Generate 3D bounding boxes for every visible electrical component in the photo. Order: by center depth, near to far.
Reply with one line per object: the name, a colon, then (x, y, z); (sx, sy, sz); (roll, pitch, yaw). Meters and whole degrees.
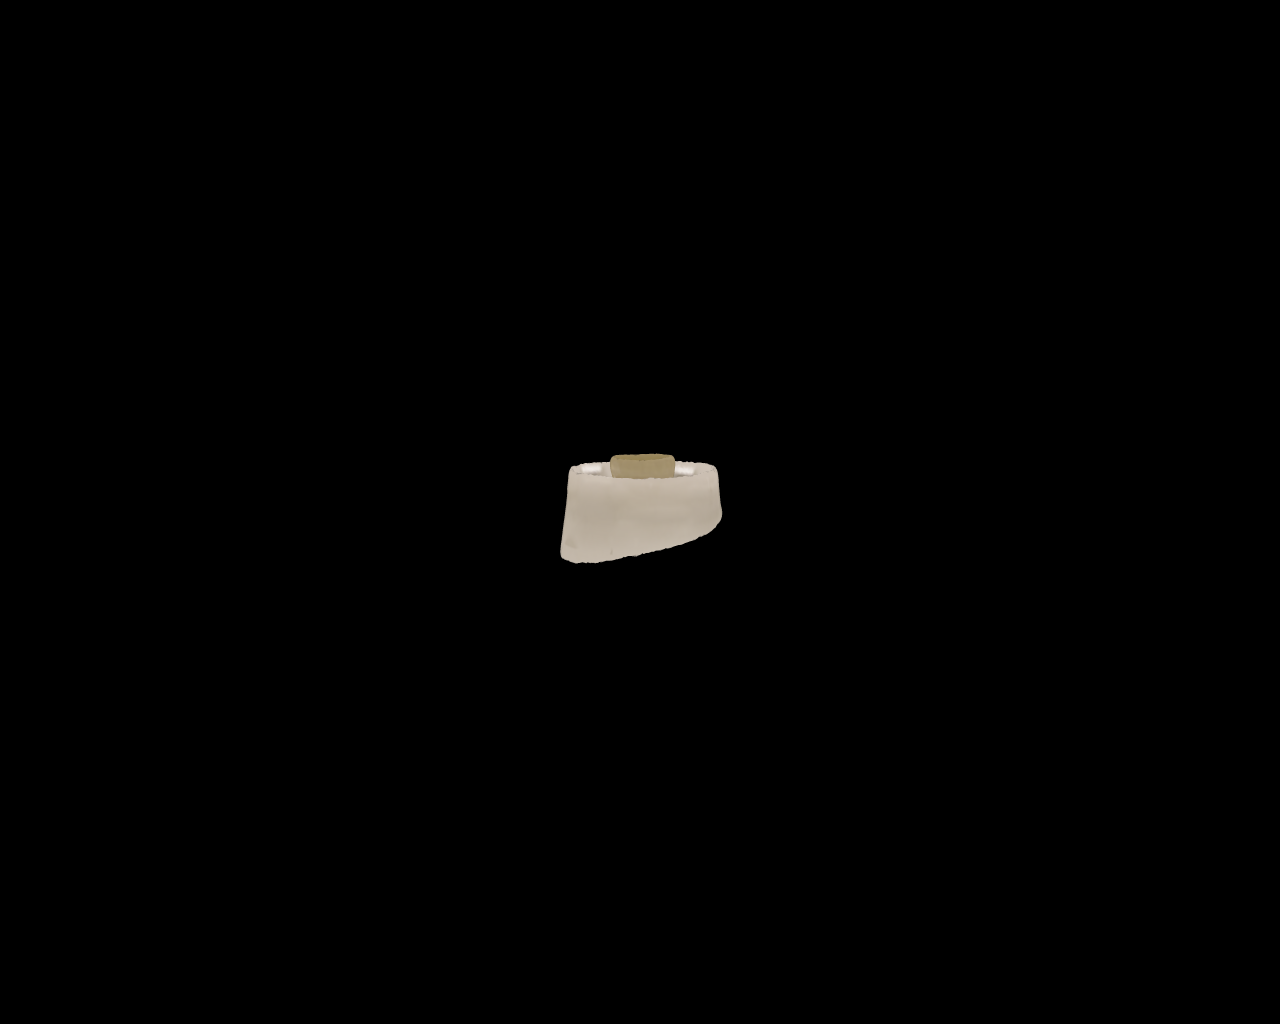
electrical component: (0.001, -0.003, 0.650); (0.099, 0.064, 0.099); (0, 9, 0)
